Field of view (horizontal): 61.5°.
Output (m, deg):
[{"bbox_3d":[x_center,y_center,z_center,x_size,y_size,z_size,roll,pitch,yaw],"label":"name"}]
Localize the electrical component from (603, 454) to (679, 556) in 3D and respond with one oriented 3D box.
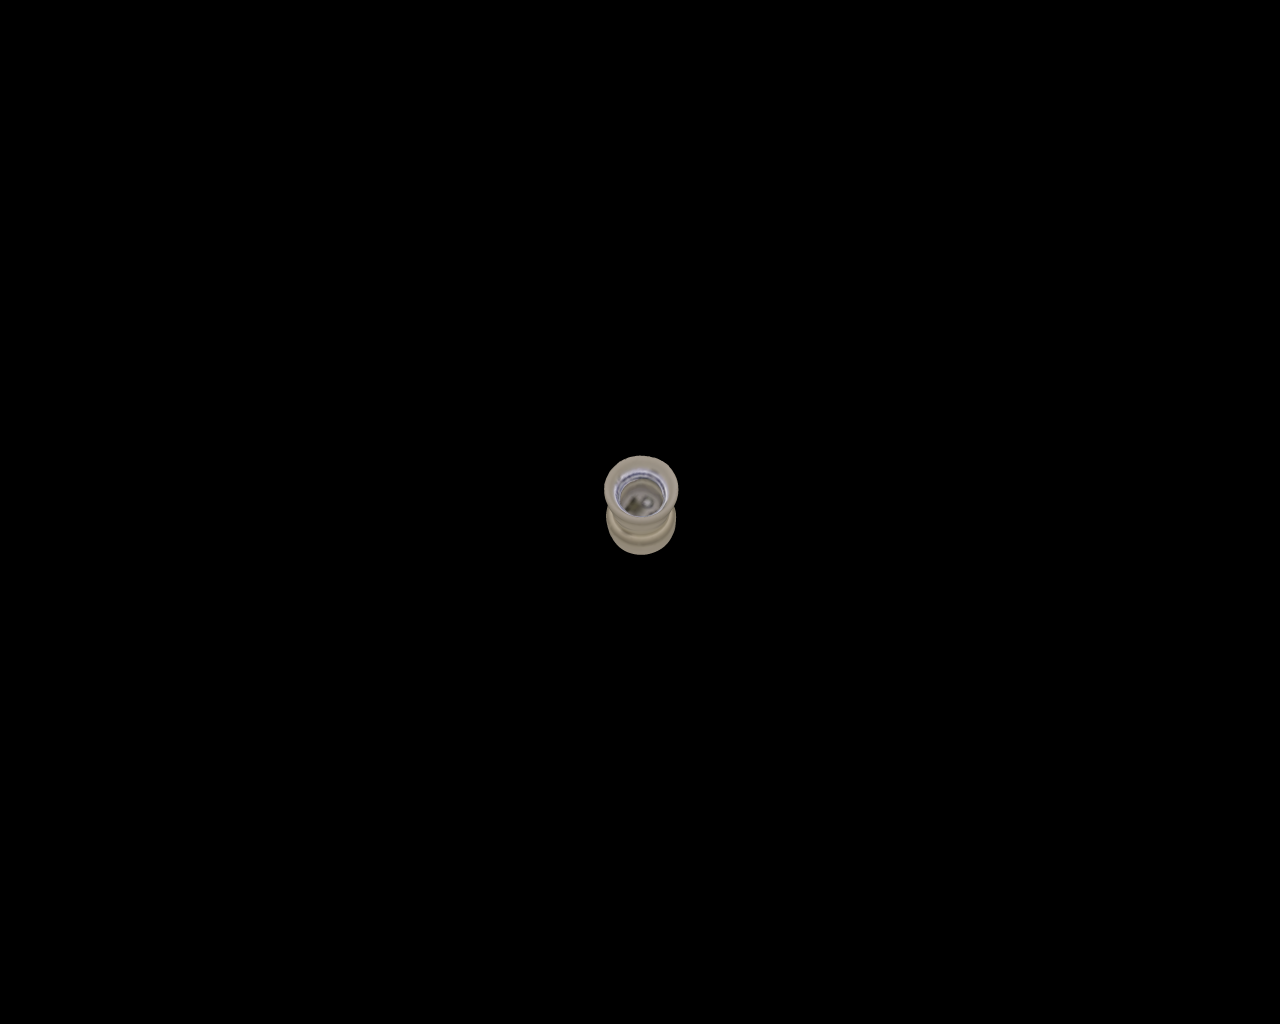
[{"bbox_3d":[0.001,-0.003,0.650,0.045,0.045,0.055,0,-26,0],"label":"electrical component"}]
